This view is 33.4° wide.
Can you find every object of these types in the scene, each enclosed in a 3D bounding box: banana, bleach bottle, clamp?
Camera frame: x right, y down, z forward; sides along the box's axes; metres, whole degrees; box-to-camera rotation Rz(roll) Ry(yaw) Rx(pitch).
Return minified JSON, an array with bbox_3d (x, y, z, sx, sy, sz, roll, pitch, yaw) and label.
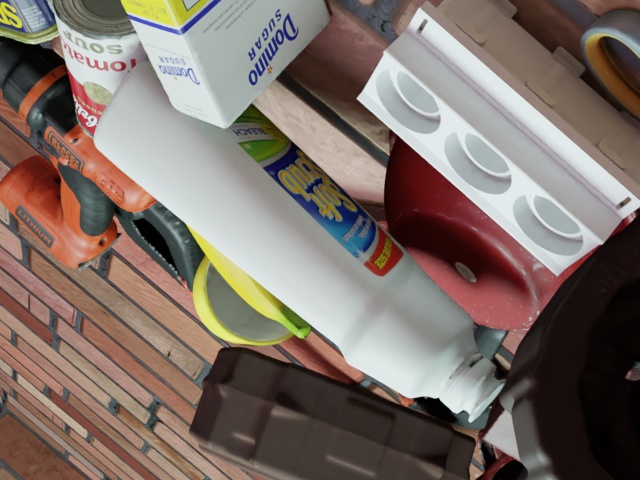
[{"bbox_3d":[-0.068,-0.019,0.731,0.070,0.037,0.197,-4,123,56],"label":"banana"},{"bbox_3d":[-0.004,0.001,0.569,0.251,0.068,0.102,41,-160,18],"label":"bleach bottle"},{"bbox_3d":[-0.158,-0.042,0.883,0.165,0.036,0.210,14,141,46],"label":"clamp"},{"bbox_3d":[0.107,0.092,0.731,0.172,0.039,0.120,-7,122,50],"label":"clamp"}]

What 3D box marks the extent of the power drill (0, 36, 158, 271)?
[{"bbox_3d":[-0.202,-0.066,0.809,0.184,0.057,0.188,45,152,3],"label":"power drill"}]

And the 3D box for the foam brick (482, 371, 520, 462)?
[{"bbox_3d":[0.139,0.092,0.631,0.051,0.053,0.078,27,132,2],"label":"foam brick"}]

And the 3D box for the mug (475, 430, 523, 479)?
[{"bbox_3d":[0.148,0.197,0.804,0.081,0.093,0.117,109,138,-70],"label":"mug"}]

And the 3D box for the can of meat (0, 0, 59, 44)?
[{"bbox_3d":[-0.207,-0.183,0.692,0.102,0.057,0.084,21,147,37],"label":"can of meat"}]

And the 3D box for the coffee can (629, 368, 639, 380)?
[{"bbox_3d":[0.186,0.120,0.539,0.103,0.140,0.103,32,155,17],"label":"coffee can"}]

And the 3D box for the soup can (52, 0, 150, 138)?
[{"bbox_3d":[-0.114,-0.109,0.618,0.068,0.068,0.102,33,153,15],"label":"soup can"}]

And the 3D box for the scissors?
[{"bbox_3d":[0.194,-0.033,0.420,0.202,0.016,0.096,37,156,5],"label":"scissors"}]

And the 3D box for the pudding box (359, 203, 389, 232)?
[{"bbox_3d":[0.025,0.016,0.717,0.114,0.039,0.090,12,144,46],"label":"pudding box"}]

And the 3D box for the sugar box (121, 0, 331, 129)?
[{"bbox_3d":[-0.058,-0.147,0.494,0.048,0.093,0.176,25,151,32],"label":"sugar box"}]

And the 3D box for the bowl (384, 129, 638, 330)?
[{"bbox_3d":[0.090,-0.002,0.575,0.162,0.055,0.162,32,155,17],"label":"bowl"}]
